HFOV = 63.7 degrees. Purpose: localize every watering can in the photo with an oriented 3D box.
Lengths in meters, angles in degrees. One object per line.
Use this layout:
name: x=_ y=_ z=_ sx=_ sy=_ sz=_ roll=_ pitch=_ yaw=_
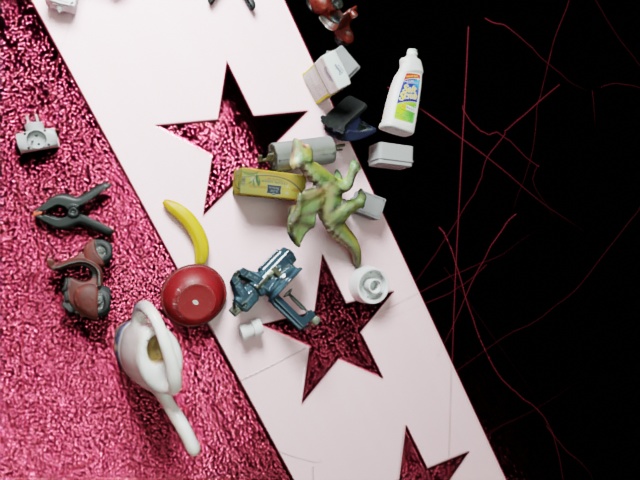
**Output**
watering can: x=-0.365 y=0.301 z=1.152 sx=0.105 sy=0.223 sz=0.346 roll=-18 pitch=97 yaw=-38

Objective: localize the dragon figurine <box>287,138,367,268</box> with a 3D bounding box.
dragon figurine: x=0.004 y=-0.066 z=1.311 sx=0.246 sy=0.122 sz=0.404 roll=-26 pitch=115 yaw=-35
